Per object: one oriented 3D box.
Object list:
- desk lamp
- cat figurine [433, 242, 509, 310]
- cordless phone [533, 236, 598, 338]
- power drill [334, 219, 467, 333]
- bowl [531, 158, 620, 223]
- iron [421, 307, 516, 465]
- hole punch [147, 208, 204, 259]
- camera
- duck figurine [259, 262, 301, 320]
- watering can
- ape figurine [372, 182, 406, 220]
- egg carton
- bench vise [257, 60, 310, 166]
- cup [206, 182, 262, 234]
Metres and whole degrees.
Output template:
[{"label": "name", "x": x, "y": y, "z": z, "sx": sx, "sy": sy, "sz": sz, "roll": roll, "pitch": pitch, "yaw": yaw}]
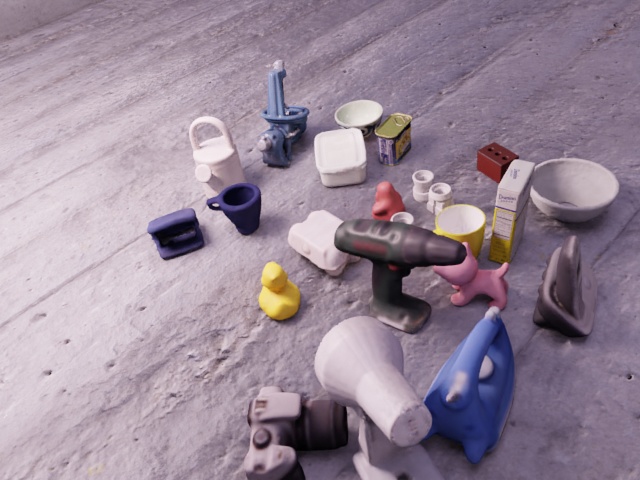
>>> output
[{"label": "desk lamp", "x": 0.087, "y": 0.232, "z": 0.749, "sx": 0.118, "sy": 0.214, "sz": 0.202, "roll": -23, "pitch": 43, "yaw": -13}, {"label": "cat figurine", "x": 0.260, "y": 0.056, "z": 0.981, "sx": 0.127, "sy": 0.118, "sz": 0.067, "roll": 3, "pitch": 43, "yaw": 15}, {"label": "cordless phone", "x": 0.401, "y": 0.049, "z": 0.909, "sx": 0.094, "sy": 0.185, "sz": 0.148, "roll": 10, "pitch": 45, "yaw": 22}, {"label": "power drill", "x": 0.132, "y": 0.053, "z": 0.942, "sx": 0.228, "sy": 0.209, "sz": 0.076, "roll": 19, "pitch": 49, "yaw": 29}, {"label": "bowl", "x": 0.491, "y": -0.086, "z": 1.125, "sx": 0.167, "sy": 0.075, "sz": 0.167, "roll": -6, "pitch": 42, "yaw": 5}, {"label": "iron", "x": 0.228, "y": 0.179, "z": 0.833, "sx": 0.118, "sy": 0.142, "sz": 0.259, "roll": 15, "pitch": 48, "yaw": 26}, {"label": "hole punch", "x": -0.311, "y": -0.029, "z": 1.211, "sx": 0.109, "sy": 0.091, "sz": 0.101, "roll": -20, "pitch": 42, "yaw": -11}, {"label": "camera", "x": -0.031, "y": 0.273, "z": 0.811, "sx": 0.136, "sy": 0.101, "sz": 0.143, "roll": -4, "pitch": 42, "yaw": 7}, {"label": "duck figurine", "x": -0.079, "y": 0.086, "z": 1.040, "sx": 0.077, "sy": 0.086, "sz": 0.104, "roll": -15, "pitch": 42, "yaw": -5}, {"label": "watering can", "x": -0.233, "y": -0.186, "z": 1.291, "sx": 0.101, "sy": 0.194, "sz": 0.172, "roll": -15, "pitch": 42, "yaw": -5}, {"label": "ape figurine", "x": 0.138, "y": -0.081, "z": 1.177, "sx": 0.078, "sy": 0.092, "sz": 0.076, "roll": -29, "pitch": 45, "yaw": -20}, {"label": "egg carton", "x": 0.010, "y": 0.004, "z": 1.125, "sx": 0.107, "sy": 0.069, "sz": 0.149, "roll": -36, "pitch": 48, "yaw": -26}, {"label": "bench vise", "x": -0.090, "y": -0.301, "z": 1.370, "sx": 0.121, "sy": 0.220, "sz": 0.207, "roll": -4, "pitch": 42, "yaw": 7}, {"label": "cup", "x": -0.175, "y": -0.058, "z": 1.212, "sx": 0.117, "sy": 0.095, "sz": 0.091, "roll": -6, "pitch": 42, "yaw": 5}]
